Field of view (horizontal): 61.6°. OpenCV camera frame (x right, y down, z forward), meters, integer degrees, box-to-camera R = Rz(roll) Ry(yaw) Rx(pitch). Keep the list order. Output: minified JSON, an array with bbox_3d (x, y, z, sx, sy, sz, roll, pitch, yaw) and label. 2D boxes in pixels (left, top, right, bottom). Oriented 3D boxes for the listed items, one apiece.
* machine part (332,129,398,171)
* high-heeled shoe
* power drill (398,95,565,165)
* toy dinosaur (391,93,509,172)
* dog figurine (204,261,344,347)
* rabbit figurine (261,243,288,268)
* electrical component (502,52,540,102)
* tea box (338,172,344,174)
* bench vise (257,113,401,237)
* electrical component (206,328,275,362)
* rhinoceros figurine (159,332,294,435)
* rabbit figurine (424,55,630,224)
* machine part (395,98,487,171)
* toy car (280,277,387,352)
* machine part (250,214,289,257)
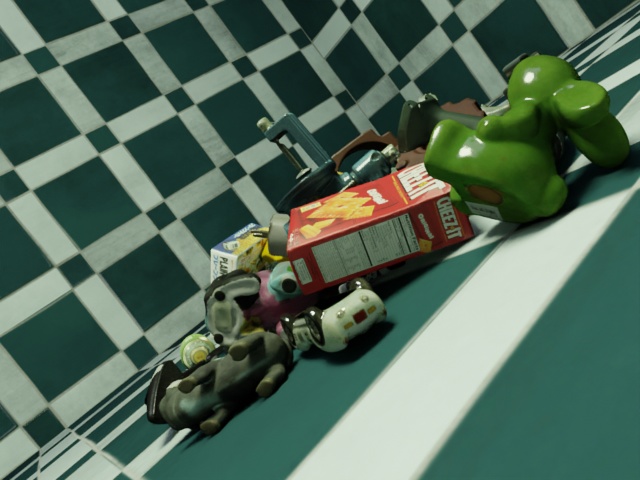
[{"bbox_3d":[0.120,-0.137,1.251,0.201,0.201,0.087,-38,2,-7],"label":"machine part"},{"bbox_3d":[-0.259,0.258,0.845,0.145,0.086,0.249,-40,-1,7],"label":"high-heeled shoe"},{"bbox_3d":[0.210,-0.138,0.699,0.208,0.085,0.232,10,26,30],"label":"power drill"},{"bbox_3d":[0.215,-0.141,1.078,0.405,0.131,0.192,-48,-42,9],"label":"toy dinosaur"},{"bbox_3d":[-0.056,0.076,0.817,0.192,0.108,0.219,-7,10,14],"label":"dog figurine"},{"bbox_3d":[-0.010,0.002,1.110,0.122,0.162,0.173,-34,26,55],"label":"rabbit figurine"},{"bbox_3d":[0.337,-0.221,0.822,0.058,0.134,0.115,-33,3,38],"label":"electrical component"},{"bbox_3d":[0.092,-0.070,0.943,0.098,0.170,0.068,-46,-31,-78],"label":"tea box"},{"bbox_3d":[0.001,-0.112,0.842,0.223,0.240,0.129,-41,-4,17],"label":"bench vise"},{"bbox_3d":[-0.123,0.172,0.862,0.119,0.047,0.075,-37,3,9],"label":"electrical component"},{"bbox_3d":[-0.121,0.172,0.650,0.190,0.073,0.112,-36,5,16],"label":"rhinoceros figurine"},{"bbox_3d":[0.204,-0.112,0.520,0.159,0.121,0.170,15,74,51],"label":"rabbit figurine"},{"bbox_3d":[0.201,-0.157,0.879,0.179,0.056,0.179,-31,30,21],"label":"machine part"},{"bbox_3d":[0.010,0.088,0.598,0.073,0.056,0.202,-31,-2,-20],"label":"toy car"},{"bbox_3d":[-0.002,-0.003,0.940,0.243,0.079,0.079,6,12,8],"label":"machine part"}]
